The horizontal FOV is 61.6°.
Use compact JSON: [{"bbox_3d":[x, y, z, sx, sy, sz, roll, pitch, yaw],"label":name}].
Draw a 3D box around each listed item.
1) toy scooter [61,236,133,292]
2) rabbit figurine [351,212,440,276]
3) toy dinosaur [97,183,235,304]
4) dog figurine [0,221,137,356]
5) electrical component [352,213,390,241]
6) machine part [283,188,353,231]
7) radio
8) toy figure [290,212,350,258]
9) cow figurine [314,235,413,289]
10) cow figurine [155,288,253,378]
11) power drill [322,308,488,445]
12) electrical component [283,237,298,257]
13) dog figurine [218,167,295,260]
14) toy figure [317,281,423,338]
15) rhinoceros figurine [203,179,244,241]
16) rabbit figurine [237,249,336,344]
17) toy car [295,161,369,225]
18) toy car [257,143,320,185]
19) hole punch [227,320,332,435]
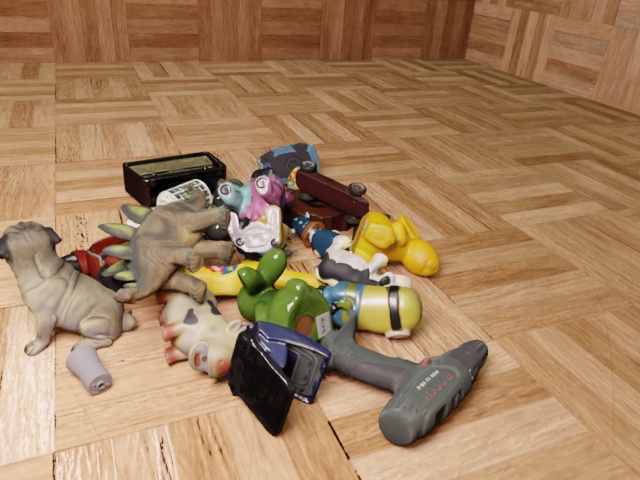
[{"bbox_3d":[-0.364,0.039,0.969,0.184,0.075,0.135,14,30,26],"label":"toy scooter"},{"bbox_3d":[0.153,0.020,1.066,0.173,0.121,0.162,21,21,1],"label":"rabbit figurine"},{"bbox_3d":[-0.248,-0.012,0.903,0.199,0.105,0.471,8,22,4],"label":"toy dinosaur"},{"bbox_3d":[-0.370,0.064,0.800,0.172,0.190,0.121,-6,30,-21],"label":"dog figurine"},{"bbox_3d":[0.119,-0.036,1.199,0.075,0.047,0.119,13,31,14],"label":"electrical component"},{"bbox_3d":[-0.006,-0.070,1.236,0.179,0.056,0.179,5,29,-3],"label":"machine part"},{"bbox_3d":[-0.351,-0.152,1.318,0.229,0.073,0.131,-16,34,-32],"label":"radio"},{"bbox_3d":[-0.004,-0.003,1.110,0.064,0.057,0.155,-24,39,-30],"label":"toy figure"},{"bbox_3d":[0.078,0.068,0.956,0.167,0.068,0.098,27,46,15],"label":"cow figurine"},{"bbox_3d":[-0.174,0.136,0.811,0.127,0.085,0.195,-13,31,-19],"label":"cow figurine"},{"bbox_3d":[0.115,0.180,0.782,0.207,0.085,0.232,27,38,22],"label":"power drill"},{"bbox_3d":[-0.094,0.008,1.095,0.078,0.045,0.102,-24,33,-8],"label":"electrical component"},{"bbox_3d":[-0.107,-0.056,1.071,0.109,0.191,0.219,-14,-2,11],"label":"dog figurine"},{"bbox_3d":[0.077,0.109,0.882,0.180,0.089,0.082,13,37,11],"label":"toy figure"},{"bbox_3d":[-0.201,-0.069,1.162,0.073,0.112,0.190,19,40,-8],"label":"rhinoceros figurine"},{"bbox_3d":[-0.079,0.103,0.837,0.121,0.158,0.170,-32,29,-34],"label":"rabbit figurine"},{"bbox_3d":[0.028,-0.104,1.156,0.202,0.089,0.053,27,39,31],"label":"toy car"},{"bbox_3d":[-0.087,-0.195,1.422,0.162,0.109,0.103,-14,9,-9],"label":"toy car"},{"bbox_3d":[-0.055,0.172,0.713,0.092,0.142,0.116,-26,54,-40],"label":"hole punch"}]
